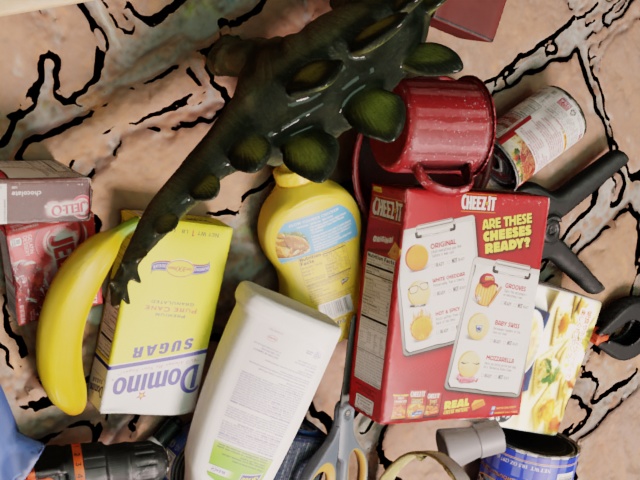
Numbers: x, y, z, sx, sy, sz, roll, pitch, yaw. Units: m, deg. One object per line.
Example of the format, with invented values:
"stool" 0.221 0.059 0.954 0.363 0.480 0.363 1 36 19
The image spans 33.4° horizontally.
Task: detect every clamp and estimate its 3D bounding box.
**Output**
"clamp" 0.242 -0.007 1.146 0.209 0.036 0.164 -10 109 -26
"clamp" 0.387 0.090 1.257 0.171 0.039 0.120 0 101 -31

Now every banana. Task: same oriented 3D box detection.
"banana" -0.199 0.070 0.873 0.069 0.037 0.198 3 121 -38

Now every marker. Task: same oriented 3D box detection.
"marker" -0.170 0.207 0.971 0.121 0.020 0.020 -46 121 -12

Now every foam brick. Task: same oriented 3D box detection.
"foam brick" 0.128 -0.224 1.008 0.078 0.053 0.051 13 96 -34

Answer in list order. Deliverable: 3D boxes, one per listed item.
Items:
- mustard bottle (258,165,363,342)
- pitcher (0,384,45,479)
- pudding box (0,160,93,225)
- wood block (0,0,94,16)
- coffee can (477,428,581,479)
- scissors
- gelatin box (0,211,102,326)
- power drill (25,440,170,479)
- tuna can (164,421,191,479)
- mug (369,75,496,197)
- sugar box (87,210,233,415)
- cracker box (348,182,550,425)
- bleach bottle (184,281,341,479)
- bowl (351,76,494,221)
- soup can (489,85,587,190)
"mustard bottle" -0.007 0.001 0.987 0.096 0.058 0.191 -19 113 -13
"pitcher" -0.324 0.093 0.794 0.149 0.145 0.243 -28 113 -35
"pudding box" -0.242 -0.037 0.818 0.113 0.090 0.039 -1 103 -30
"wood block" -0.253 -0.206 0.765 0.205 0.091 0.090 -17 112 -26
"coffee can" 0.221 0.284 1.175 0.102 0.103 0.140 4 101 -31
"scissors" 0.010 0.175 0.998 0.096 0.016 0.202 -26 120 -38
"gelatin box" -0.219 0.019 0.873 0.073 0.030 0.089 -15 125 -27
"power drill" -0.218 0.265 0.923 0.184 0.057 0.188 -5 105 -14
"tuna can" -0.106 0.211 1.002 0.086 0.034 0.086 -9 108 -29
"mug" 0.097 -0.089 0.931 0.081 0.093 0.117 -1 65 -25
"sugar box" -0.140 0.065 0.934 0.093 0.048 0.176 6 99 -32
"cracker box" 0.118 0.057 0.994 0.163 0.072 0.214 2 98 -30
"bleach bottle" -0.076 0.170 0.948 0.102 0.068 0.251 24 94 -15
"bowl" 0.087 -0.080 1.021 0.161 0.055 0.162 -8 107 -28
"soup can" 0.211 -0.103 1.082 0.102 0.069 0.068 -36 119 -18
